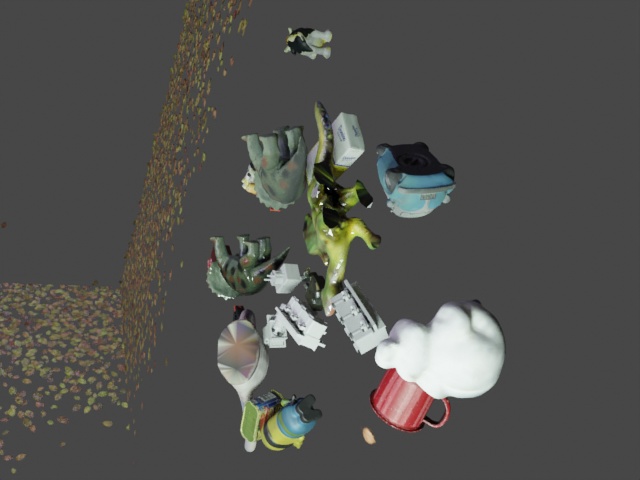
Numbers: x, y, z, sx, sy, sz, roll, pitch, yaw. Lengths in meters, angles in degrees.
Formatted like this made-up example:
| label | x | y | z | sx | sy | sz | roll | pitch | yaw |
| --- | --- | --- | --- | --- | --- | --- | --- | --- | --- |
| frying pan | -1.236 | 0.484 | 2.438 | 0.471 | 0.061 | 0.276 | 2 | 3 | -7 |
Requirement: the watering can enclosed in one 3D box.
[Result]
| label | x | y | z | sx | sy | sz | roll | pitch | yaw |
| --- | --- | --- | --- | --- | --- | --- | --- | --- | --- |
| watering can | -0.183 | 0.337 | 1.282 | 0.220 | 0.104 | 0.354 | 78 | -173 | -66 |

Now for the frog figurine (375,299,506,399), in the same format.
| label | x | y | z | sx | sy | sz | roll | pitch | yaw |
| --- | --- | --- | --- | --- | --- | --- | --- | --- | --- |
| frog figurine | 0.161 | 0.145 | 0.683 | 0.125 | 0.159 | 0.135 | 53 | 130 | 49 |

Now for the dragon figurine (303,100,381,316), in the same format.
| label | x | y | z | sx | sy | sz | roll | pitch | yaw |
| --- | --- | --- | --- | --- | --- | --- | --- | --- | --- |
| dragon figurine | 0.003 | -0.053 | 1.058 | 0.238 | 0.122 | 0.417 | 134 | 131 | -57 |
